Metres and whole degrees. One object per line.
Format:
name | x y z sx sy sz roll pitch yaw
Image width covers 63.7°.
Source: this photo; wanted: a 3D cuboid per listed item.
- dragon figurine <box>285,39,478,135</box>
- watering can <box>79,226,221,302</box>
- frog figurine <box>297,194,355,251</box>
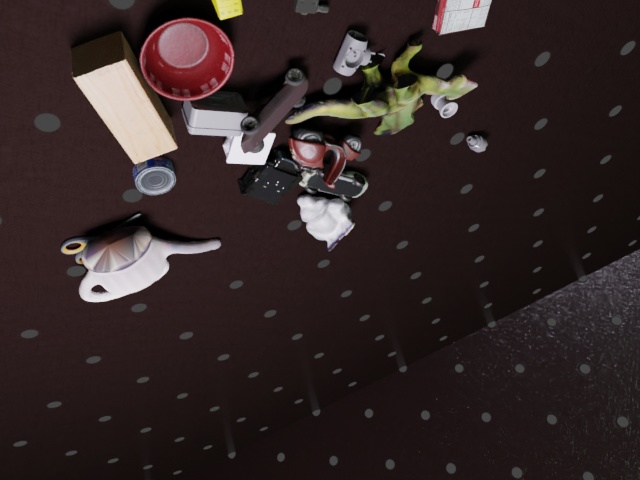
dragon figurine | 0.145 -0.294 1.147 0.409 0.124 0.239 -20 154 11
watering can | -0.412 0.039 1.227 0.350 0.105 0.219 -28 156 -15
frog figurine | 0.004 -0.069 1.365 0.158 0.125 0.135 39 139 -11
